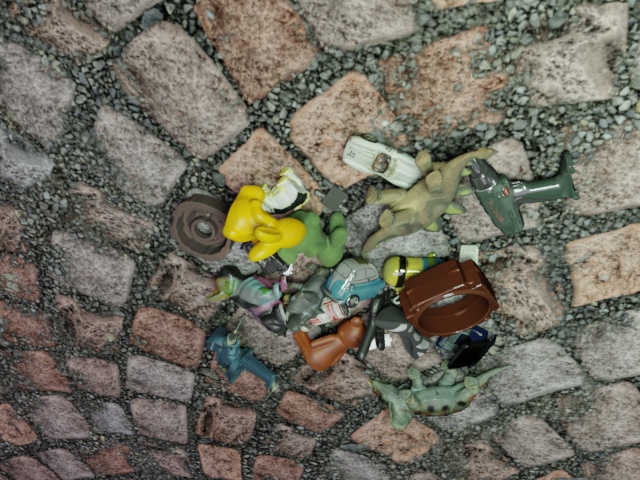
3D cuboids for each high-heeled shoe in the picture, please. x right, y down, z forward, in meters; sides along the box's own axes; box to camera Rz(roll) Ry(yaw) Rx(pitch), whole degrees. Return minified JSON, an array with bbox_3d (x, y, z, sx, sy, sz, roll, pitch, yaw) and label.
[{"bbox_3d":[0.206,0.253,1.398,0.248,0.086,0.145,6,110,-39],"label":"high-heeled shoe"}]

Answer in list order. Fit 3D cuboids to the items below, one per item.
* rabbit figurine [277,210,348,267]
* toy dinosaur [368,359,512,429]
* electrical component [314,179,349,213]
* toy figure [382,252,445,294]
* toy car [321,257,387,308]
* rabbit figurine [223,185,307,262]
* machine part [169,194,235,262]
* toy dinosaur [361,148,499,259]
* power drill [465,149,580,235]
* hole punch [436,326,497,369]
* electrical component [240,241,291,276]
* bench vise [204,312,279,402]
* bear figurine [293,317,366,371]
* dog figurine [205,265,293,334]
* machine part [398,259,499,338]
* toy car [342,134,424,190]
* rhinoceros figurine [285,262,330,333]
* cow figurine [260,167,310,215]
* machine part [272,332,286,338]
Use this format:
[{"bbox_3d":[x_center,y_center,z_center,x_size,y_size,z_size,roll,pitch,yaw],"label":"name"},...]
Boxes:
[{"bbox_3d":[-0.003,-0.004,1.314,0.159,0.121,0.170,-40,127,23],"label":"rabbit figurine"},{"bbox_3d":[0.341,0.446,1.537,0.405,0.131,0.191,-6,134,9],"label":"toy dinosaur"},{"bbox_3d":[0.036,-0.103,1.275,0.094,0.021,0.063,32,122,-11],"label":"electrical component"},{"bbox_3d":[0.245,0.076,1.322,0.180,0.082,0.089,-2,127,13],"label":"toy figure"},{"bbox_3d":[0.089,0.095,1.322,0.162,0.109,0.102,-9,118,-26],"label":"toy car"},{"bbox_3d":[-0.117,-0.031,1.187,0.173,0.162,0.121,17,120,1],"label":"rabbit figurine"},{"bbox_3d":[-0.292,-0.032,1.362,0.179,0.056,0.179,5,123,8],"label":"machine part"},{"bbox_3d":[0.205,-0.067,1.175,0.198,0.105,0.471,9,149,-37],"label":"toy dinosaur"},{"bbox_3d":[0.438,-0.123,1.156,0.207,0.086,0.231,-19,120,17],"label":"power drill"},{"bbox_3d":[0.387,0.277,1.439,0.116,0.092,0.142,4,127,-29],"label":"hole punch"},{"bbox_3d":[-0.124,0.020,1.330,0.058,0.115,0.134,-33,111,29],"label":"electrical component"},{"bbox_3d":[-0.216,0.351,1.553,0.241,0.129,0.223,32,132,9],"label":"bench vise"},{"bbox_3d":[0.041,0.266,1.479,0.196,0.132,0.120,-41,128,7],"label":"bear figurine"},{"bbox_3d":[-0.190,0.160,1.437,0.219,0.108,0.191,-3,108,17],"label":"dog figurine"},{"bbox_3d":[0.306,0.145,1.275,0.201,0.087,0.200,-29,136,18],"label":"machine part"},{"bbox_3d":[0.149,-0.171,1.188,0.202,0.056,0.073,21,124,-4],"label":"toy car"},{"bbox_3d":[-0.027,0.148,1.382,0.112,0.073,0.190,42,79,-35],"label":"rhinoceros figurine"},{"bbox_3d":[-0.108,-0.092,1.284,0.167,0.068,0.098,-31,119,27],"label":"cow figurine"},{"bbox_3d":[-0.096,0.226,1.511,0.139,0.039,0.084,-31,105,29],"label":"machine part"}]
